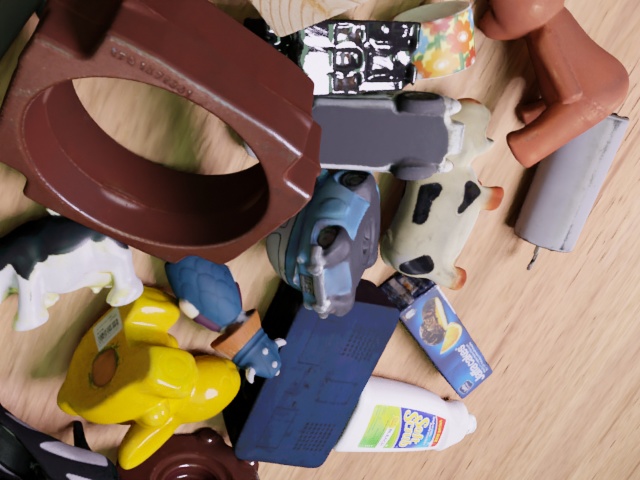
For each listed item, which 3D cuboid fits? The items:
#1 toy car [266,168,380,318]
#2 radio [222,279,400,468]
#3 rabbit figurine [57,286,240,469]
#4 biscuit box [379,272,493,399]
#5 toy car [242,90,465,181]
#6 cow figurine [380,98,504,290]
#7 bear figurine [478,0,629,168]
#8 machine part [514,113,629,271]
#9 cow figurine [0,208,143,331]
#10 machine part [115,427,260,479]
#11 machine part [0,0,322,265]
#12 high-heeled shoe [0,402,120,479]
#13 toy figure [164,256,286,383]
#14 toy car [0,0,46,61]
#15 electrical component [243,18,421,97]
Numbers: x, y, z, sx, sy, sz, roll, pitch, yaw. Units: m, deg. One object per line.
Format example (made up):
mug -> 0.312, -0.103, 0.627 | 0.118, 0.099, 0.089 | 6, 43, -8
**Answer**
toy car -> -0.001, -0.002, 0.531 | 0.103, 0.162, 0.109 | 8, 129, 20
radio -> -0.016, 0.150, 0.624 | 0.131, 0.073, 0.229 | 17, 105, -29
rabbit figurine -> -0.156, 0.151, 0.540 | 0.162, 0.122, 0.173 | -51, 142, 7
biscuit box -> 0.152, 0.120, 0.688 | 0.059, 0.063, 0.202 | -39, 123, -1
toy car -> 0.029, -0.099, 0.489 | 0.202, 0.056, 0.073 | 4, 114, 5
cow figurine -> 0.121, -0.054, 0.565 | 0.127, 0.086, 0.194 | 16, 103, -23
bear figurine -> 0.213, -0.194, 0.544 | 0.195, 0.120, 0.132 | 46, 135, -9
machine part -> 0.300, -0.075, 0.651 | 0.079, 0.079, 0.243 | 3, 113, -25
cow figurine -> -0.246, 0.021, 0.457 | 0.167, 0.068, 0.098 | -14, 114, -21
machine part -> -0.140, 0.277, 0.575 | 0.179, 0.180, 0.056 | 6, 109, -26
machine part -> -0.115, -0.076, 0.398 | 0.201, 0.087, 0.201 | 30, 139, -25
high-heeled shoe -> -0.301, 0.195, 0.473 | 0.248, 0.145, 0.086 | 23, 103, -33
toy figure -> -0.093, 0.074, 0.537 | 0.064, 0.058, 0.154 | -35, 101, -12
toy car -> -0.261, -0.139, 0.382 | 0.202, 0.053, 0.089 | -51, 144, 7
electrical component -> -0.001, -0.157, 0.452 | 0.134, 0.115, 0.058 | -8, 112, -20
